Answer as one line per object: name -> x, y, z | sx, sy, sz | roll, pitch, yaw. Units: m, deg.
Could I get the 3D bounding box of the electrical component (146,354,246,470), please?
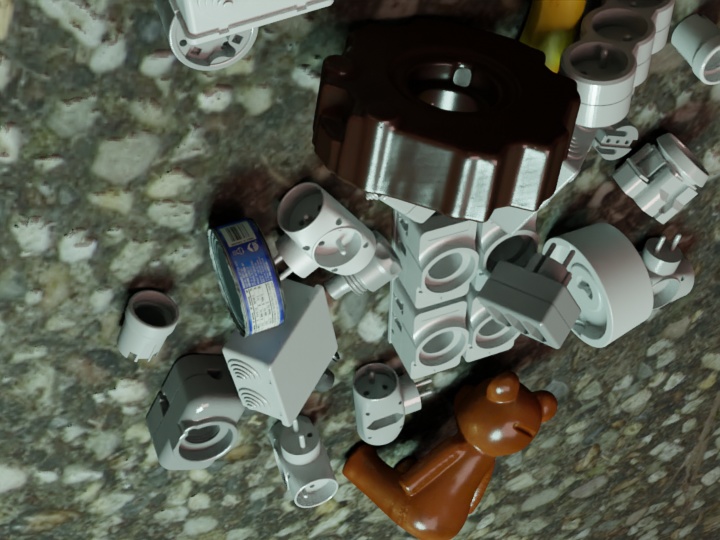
electrical component -> -0.140, 0.126, 0.923 | 0.054, 0.059, 0.095 | 6, 129, -35

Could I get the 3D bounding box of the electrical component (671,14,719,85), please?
electrical component -> 0.274, -0.176, 0.852 | 0.040, 0.046, 0.040 | -16, 139, -15

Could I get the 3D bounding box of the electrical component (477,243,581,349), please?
electrical component -> 0.147, 0.012, 0.873 | 0.076, 0.066, 0.047 | -57, 141, -11

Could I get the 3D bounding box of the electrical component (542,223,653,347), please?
electrical component -> 0.220, 0.009, 0.974 | 0.060, 0.108, 0.108 | -24, 141, -15

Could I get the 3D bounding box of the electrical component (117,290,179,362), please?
electrical component -> -0.167, 0.045, 0.838 | 0.040, 0.040, 0.046 | 2, 138, -32

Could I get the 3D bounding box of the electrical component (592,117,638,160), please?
electrical component -> 0.198, -0.116, 0.871 | 0.040, 0.046, 0.040 | -16, 139, -15

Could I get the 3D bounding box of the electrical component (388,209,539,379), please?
electrical component -> 0.087, 0.008, 0.928 | 0.105, 0.060, 0.186 | -16, 139, -15

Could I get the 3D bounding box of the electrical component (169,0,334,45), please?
electrical component -> -0.070, -0.184, 0.604 | 0.100, 0.099, 0.048 | -19, 152, -11

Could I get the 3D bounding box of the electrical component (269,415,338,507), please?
electrical component -> -0.055, 0.168, 1.004 | 0.044, 0.077, 0.079 | -18, 139, -12

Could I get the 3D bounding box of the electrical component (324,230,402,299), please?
electrical component -> 0.000, 0.000, 0.883 | 0.062, 0.043, 0.043 | -35, 140, 11

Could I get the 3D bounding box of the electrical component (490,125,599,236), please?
electrical component -> 0.132, -0.084, 0.815 | 0.048, 0.099, 0.099 | 38, 134, -4

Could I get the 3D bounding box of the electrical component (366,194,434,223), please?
electrical component -> 0.044, -0.082, 0.805 | 0.096, 0.061, 0.061 | -43, 138, 17

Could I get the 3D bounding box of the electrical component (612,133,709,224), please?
electrical component -> 0.265, -0.082, 0.939 | 0.057, 0.058, 0.078 | -44, 138, 22

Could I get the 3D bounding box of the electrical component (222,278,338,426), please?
electrical component -> -0.065, 0.064, 0.879 | 0.099, 0.048, 0.099 | -58, 154, -32

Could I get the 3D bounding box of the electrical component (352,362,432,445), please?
electrical component -> 0.033, 0.123, 1.033 | 0.079, 0.043, 0.077 | -18, 140, -12

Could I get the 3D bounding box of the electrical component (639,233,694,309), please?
electrical component -> 0.288, -0.004, 1.044 | 0.077, 0.044, 0.079 | -7, 135, -24

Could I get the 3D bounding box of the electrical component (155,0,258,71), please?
electrical component -> -0.095, -0.158, 0.656 | 0.055, 0.047, 0.055 | -16, 139, -15

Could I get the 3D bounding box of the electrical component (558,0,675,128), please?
electrical component -> 0.183, -0.147, 0.781 | 0.138, 0.052, 0.073 | -55, 156, -35

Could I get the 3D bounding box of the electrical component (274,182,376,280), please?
electrical component -> -0.039, -0.020, 0.837 | 0.079, 0.044, 0.077 | -38, 140, 11
